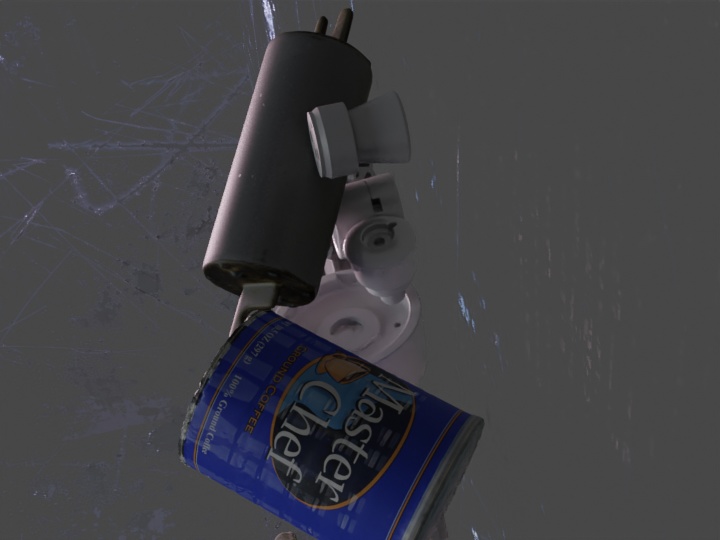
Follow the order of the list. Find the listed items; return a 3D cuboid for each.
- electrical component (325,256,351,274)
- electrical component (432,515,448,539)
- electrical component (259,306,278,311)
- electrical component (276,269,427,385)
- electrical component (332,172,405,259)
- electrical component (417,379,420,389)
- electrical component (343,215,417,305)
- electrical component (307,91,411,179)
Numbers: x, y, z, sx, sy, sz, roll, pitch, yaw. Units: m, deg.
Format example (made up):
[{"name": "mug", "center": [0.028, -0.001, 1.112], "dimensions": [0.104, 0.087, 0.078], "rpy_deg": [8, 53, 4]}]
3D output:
[{"name": "electrical component", "center": [0.000, 0.000, 0.857], "dimensions": [0.099, 0.048, 0.099], "rpy_deg": [89, 167, -64]}, {"name": "electrical component", "center": [0.033, 0.194, 0.900], "dimensions": [0.096, 0.061, 0.061], "rpy_deg": [-135, 33, -80]}, {"name": "electrical component", "center": [-0.054, 0.093, 0.951], "dimensions": [0.108, 0.056, 0.108], "rpy_deg": [74, -168, -51]}, {"name": "electrical component", "center": [-0.004, 0.056, 0.756], "dimensions": [0.108, 0.108, 0.060], "rpy_deg": [-110, 3, -53]}, {"name": "electrical component", "center": [0.003, -0.036, 0.751], "dimensions": [0.055, 0.047, 0.055], "rpy_deg": [167, 90, -84]}, {"name": "electrical component", "center": [0.000, 0.104, 0.808], "dimensions": [0.048, 0.100, 0.099], "rpy_deg": [47, -156, -36]}, {"name": "electrical component", "center": [0.017, -0.003, 0.717], "dimensions": [0.062, 0.048, 0.048], "rpy_deg": [74, 179, -48]}, {"name": "electrical component", "center": [-0.001, -0.081, 0.654], "dimensions": [0.045, 0.055, 0.045], "rpy_deg": [168, 90, -84]}]
